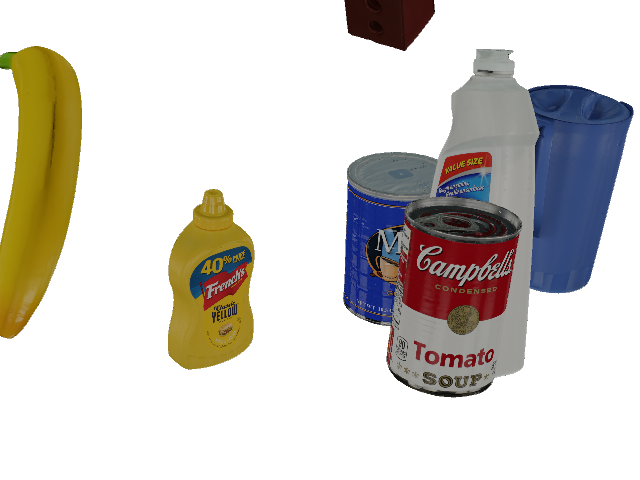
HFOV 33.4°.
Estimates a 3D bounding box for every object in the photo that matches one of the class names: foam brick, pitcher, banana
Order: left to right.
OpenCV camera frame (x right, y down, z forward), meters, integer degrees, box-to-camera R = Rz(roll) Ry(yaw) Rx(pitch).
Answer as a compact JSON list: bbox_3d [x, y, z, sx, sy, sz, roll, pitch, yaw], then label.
[{"bbox_3d":[-0.166,-0.043,0.627,0.037,0.198,0.070,13,-33,-32],"label":"banana"},{"bbox_3d":[0.051,-0.192,0.802,0.053,0.051,0.078,21,-31,23],"label":"foam brick"},{"bbox_3d":[0.289,-0.059,1.311,0.149,0.243,0.145,4,27,2],"label":"pitcher"}]

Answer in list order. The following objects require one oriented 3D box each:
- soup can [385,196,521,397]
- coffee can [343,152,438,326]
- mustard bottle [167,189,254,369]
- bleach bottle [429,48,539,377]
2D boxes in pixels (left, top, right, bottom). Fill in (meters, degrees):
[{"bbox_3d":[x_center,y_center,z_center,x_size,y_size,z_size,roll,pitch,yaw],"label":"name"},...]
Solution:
[{"bbox_3d":[0.077,0.033,0.633,0.068,0.102,0.068,5,21,-2],"label":"soup can"},{"bbox_3d":[0.075,-0.002,1.038,0.103,0.140,0.103,1,27,-1],"label":"coffee can"},{"bbox_3d":[-0.113,0.036,1.115,0.096,0.192,0.058,-18,34,-35],"label":"mustard bottle"},{"bbox_3d":[0.123,-0.024,0.843,0.067,0.251,0.103,-6,15,-34],"label":"bleach bottle"}]
